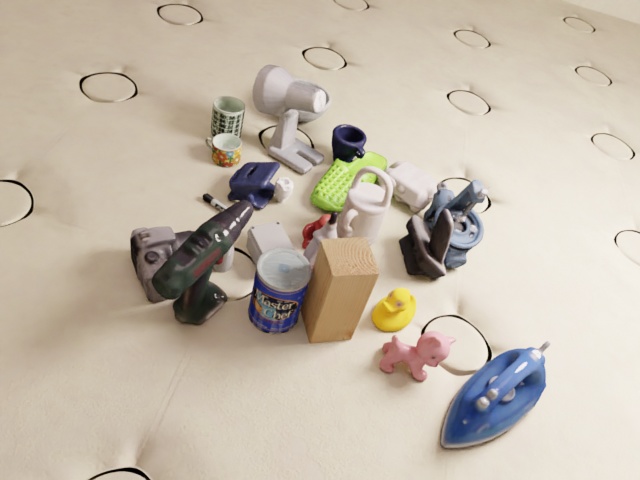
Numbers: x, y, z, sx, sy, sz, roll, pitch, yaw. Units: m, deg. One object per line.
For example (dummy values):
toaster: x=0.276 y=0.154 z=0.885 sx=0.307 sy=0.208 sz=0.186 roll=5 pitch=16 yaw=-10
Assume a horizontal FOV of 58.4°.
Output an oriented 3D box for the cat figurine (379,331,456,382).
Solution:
cat figurine: x=0.189 y=0.207 z=1.085 sx=0.128 sy=0.118 sz=0.067 roll=13 pitch=45 yaw=-4

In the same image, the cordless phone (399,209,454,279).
cordless phone: x=0.251 y=-0.017 z=1.271 sx=0.094 sy=0.185 sz=0.147 roll=0 pitch=47 yaw=-16

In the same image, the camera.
camera: x=-0.293 y=0.029 z=1.126 sx=0.137 sy=0.101 sz=0.143 roll=-13 pitch=52 yaw=-27

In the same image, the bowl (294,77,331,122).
bowl: x=-0.057 y=-0.381 z=1.609 sx=0.167 sy=0.075 sz=0.167 roll=9 pitch=45 yaw=-8

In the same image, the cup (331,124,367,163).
cup: x=0.075 y=-0.231 z=1.490 sx=0.092 sy=0.095 sz=0.117 roll=-17 pitch=54 yaw=-29

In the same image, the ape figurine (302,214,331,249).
ape figurine: x=0.005 y=-0.020 z=1.267 sx=0.077 sy=0.092 sz=0.076 roll=41 pitch=50 yaw=23

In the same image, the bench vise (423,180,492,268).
bench vise: x=0.306 y=-0.073 z=1.316 sx=0.122 sy=0.220 sz=0.207 roll=-12 pitch=51 yaw=-26

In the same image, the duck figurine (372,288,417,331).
duck figurine: x=0.160 y=0.131 z=1.171 sx=0.105 sy=0.086 sz=0.077 roll=-21 pitch=56 yaw=-32

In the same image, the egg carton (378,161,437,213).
egg carton: x=0.225 y=-0.138 z=1.462 sx=0.150 sy=0.069 sz=0.107 roll=36 pitch=48 yaw=18

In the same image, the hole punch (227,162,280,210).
hole punch: x=-0.155 y=-0.139 z=1.335 sx=0.101 sy=0.091 sz=0.109 roll=22 pitch=45 yaw=5

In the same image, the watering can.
watering can: x=0.108 y=-0.090 z=1.293 sx=0.101 sy=0.194 sz=0.173 roll=19 pitch=45 yaw=2

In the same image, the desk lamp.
desk lamp: x=-0.072 y=-0.311 z=1.439 sx=0.203 sy=0.213 sz=0.118 roll=32 pitch=47 yaw=15

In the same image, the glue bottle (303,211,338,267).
glue bottle: x=0.011 y=0.004 z=1.188 sx=0.078 sy=0.173 sz=0.037 roll=-9 pitch=50 yaw=-23

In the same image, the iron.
iron: x=0.326 y=0.276 z=1.041 sx=0.259 sy=0.141 sz=0.118 roll=-27 pitch=59 yaw=-35

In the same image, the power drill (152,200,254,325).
power drill: x=-0.211 y=0.051 z=1.052 sx=0.075 sy=0.208 sz=0.230 roll=31 pitch=47 yaw=15
